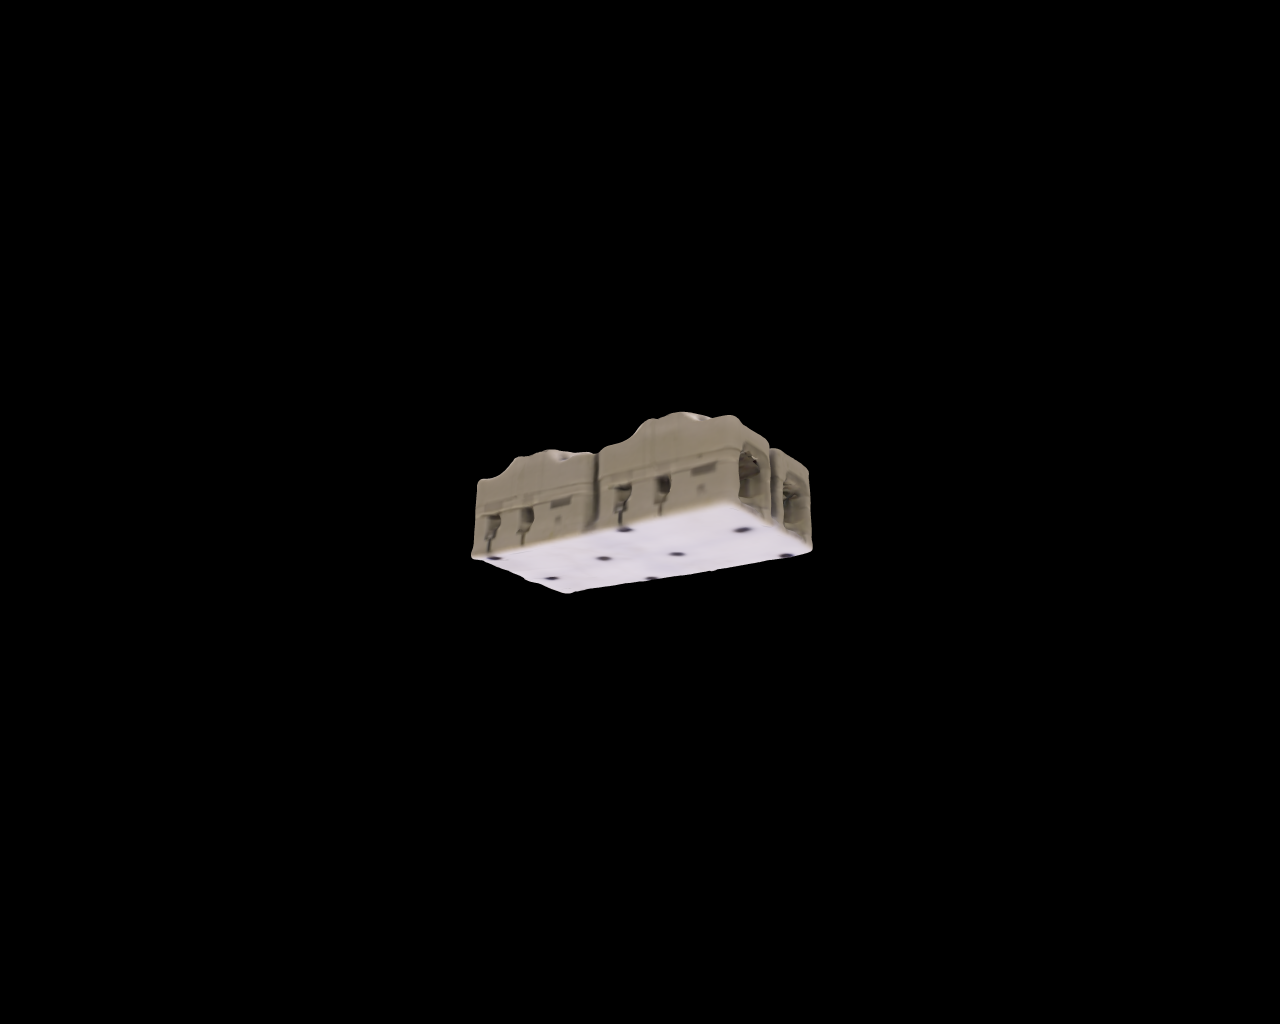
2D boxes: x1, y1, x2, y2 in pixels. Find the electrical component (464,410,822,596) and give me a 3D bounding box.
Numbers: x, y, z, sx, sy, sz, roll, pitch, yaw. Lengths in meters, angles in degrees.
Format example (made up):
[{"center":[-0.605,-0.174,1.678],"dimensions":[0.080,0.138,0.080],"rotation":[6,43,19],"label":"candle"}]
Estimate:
[{"center":[0.001,-0.003,0.650],"dimensions":[0.186,0.060,0.105],"rotation":[-12,-23,31],"label":"electrical component"}]
